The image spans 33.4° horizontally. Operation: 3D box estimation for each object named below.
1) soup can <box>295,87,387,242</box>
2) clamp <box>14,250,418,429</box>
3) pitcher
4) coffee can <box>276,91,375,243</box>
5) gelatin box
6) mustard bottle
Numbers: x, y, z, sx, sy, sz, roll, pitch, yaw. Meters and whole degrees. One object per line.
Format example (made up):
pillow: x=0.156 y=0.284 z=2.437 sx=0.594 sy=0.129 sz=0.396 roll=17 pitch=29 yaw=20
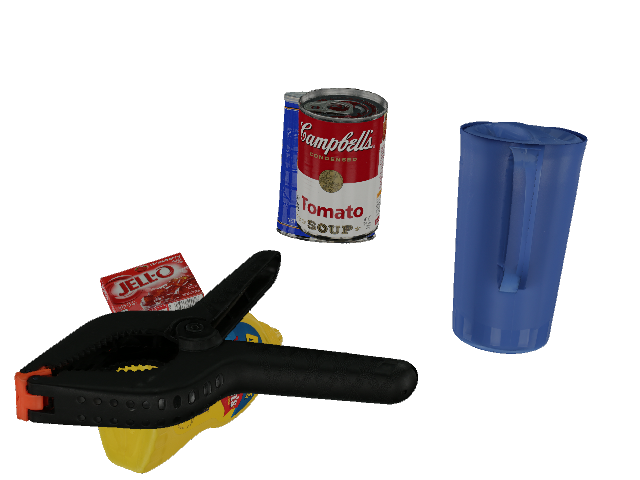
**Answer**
soup can: x=0.015 y=-0.059 z=0.821 sx=0.068 sy=0.102 sz=0.068 roll=2 pitch=27 yaw=-1
clamp: x=-0.072 y=0.059 z=0.611 sx=0.209 sy=0.036 sz=0.165 roll=-8 pitch=28 yaw=-24
pitcher: x=0.206 y=-0.003 z=1.151 sx=0.148 sy=0.243 sz=0.145 roll=-9 pitch=20 yaw=-38
coffee can: x=0.010 y=-0.076 z=1.081 sx=0.103 sy=0.140 sz=0.103 roll=4 pitch=12 yaw=-1
gelatin box: x=-0.169 y=0.054 z=1.077 sx=0.089 sy=0.030 sz=0.073 roll=-18 pitch=39 yaw=-17
mustard bottle: x=-0.088 y=0.100 z=0.820 sx=0.058 sy=0.096 sz=0.191 roll=11 pitch=17 yaw=29
